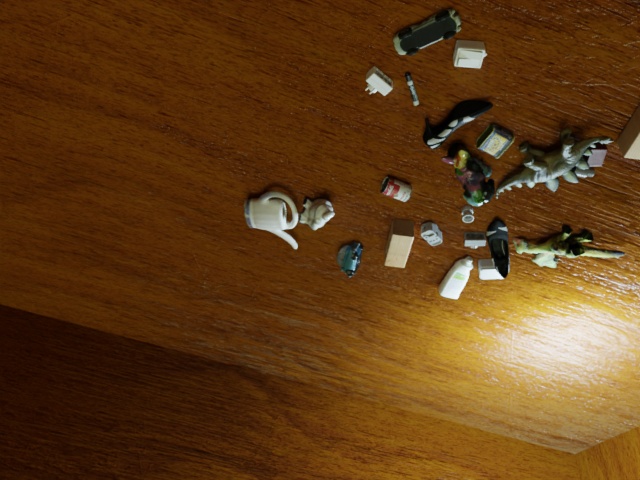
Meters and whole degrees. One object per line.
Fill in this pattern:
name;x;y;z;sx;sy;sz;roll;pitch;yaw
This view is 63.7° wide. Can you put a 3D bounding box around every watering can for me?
watering can;-0.200;-0.078;2.151;0.224;0.106;0.339;4;138;7

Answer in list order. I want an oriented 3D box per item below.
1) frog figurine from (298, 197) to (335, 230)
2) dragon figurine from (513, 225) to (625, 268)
frog figurine;0.006;-0.103;2.047;0.159;0.140;0.120;5;139;39
dragon figurine;0.996;0.052;2.120;0.410;0.124;0.238;16;155;-6
